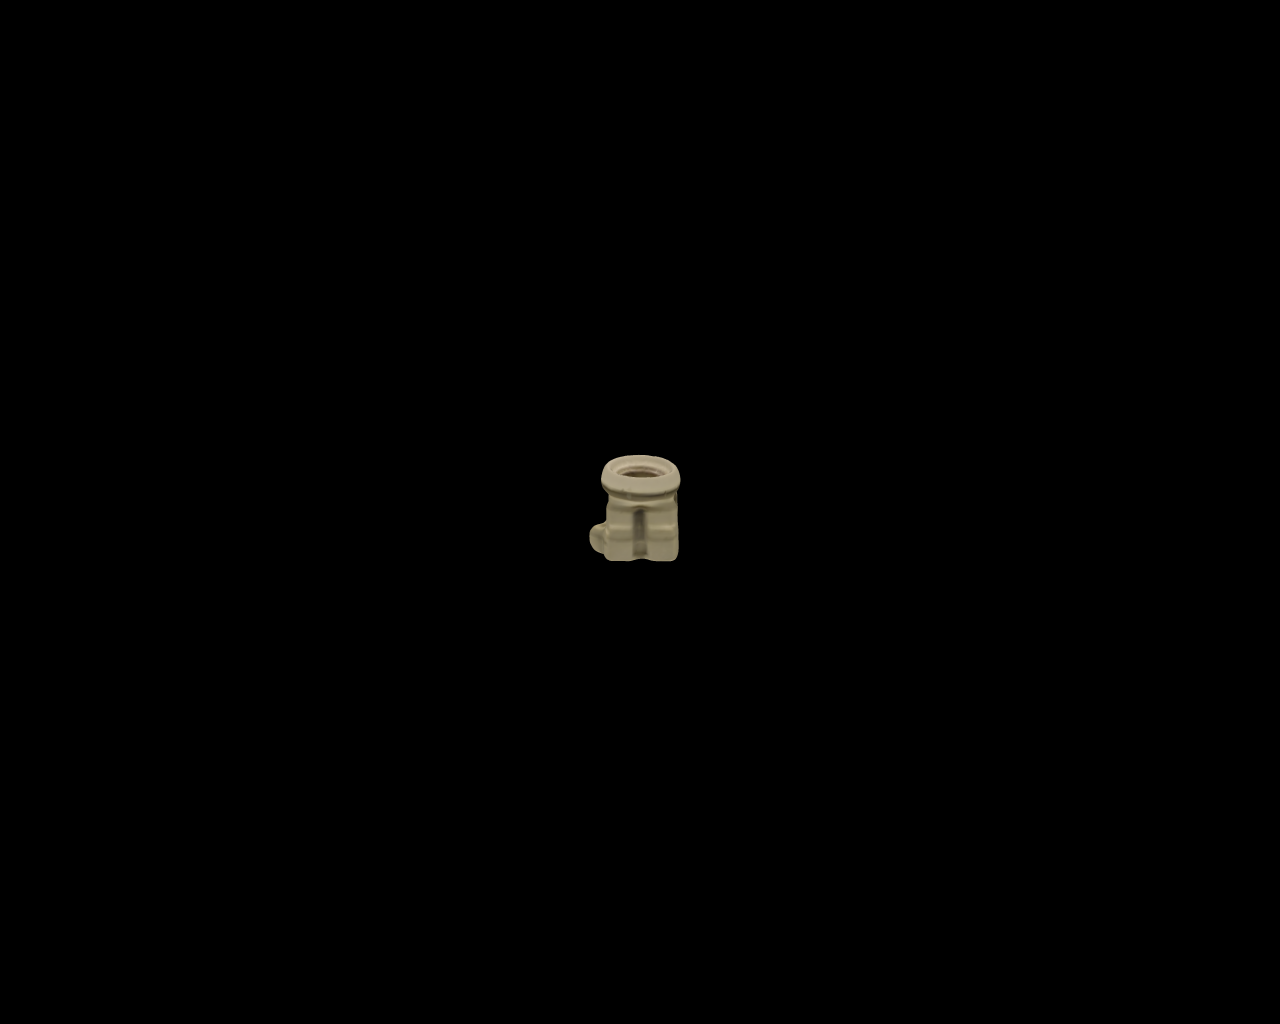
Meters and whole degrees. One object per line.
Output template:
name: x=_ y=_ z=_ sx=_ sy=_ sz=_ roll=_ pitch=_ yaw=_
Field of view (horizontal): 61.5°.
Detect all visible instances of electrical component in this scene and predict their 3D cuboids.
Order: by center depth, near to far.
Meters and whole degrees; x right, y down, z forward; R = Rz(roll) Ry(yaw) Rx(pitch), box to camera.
electrical component: x=0.001 y=-0.003 z=0.650 sx=0.066 sy=0.055 sz=0.048 roll=0 pitch=24 yaw=0
